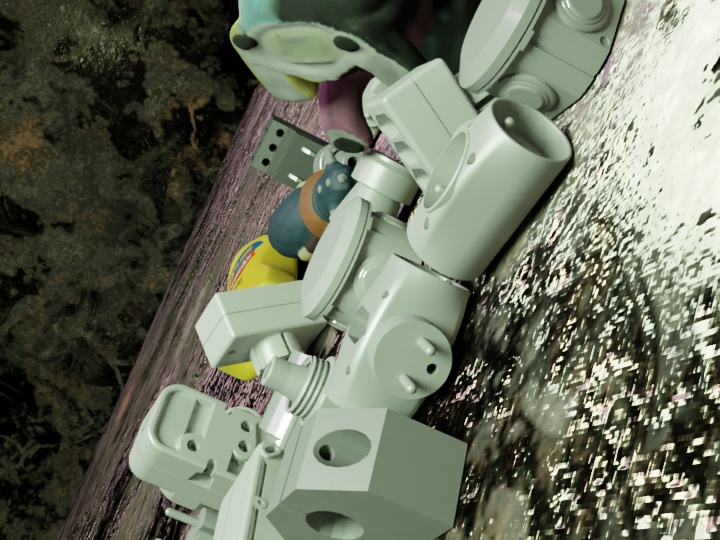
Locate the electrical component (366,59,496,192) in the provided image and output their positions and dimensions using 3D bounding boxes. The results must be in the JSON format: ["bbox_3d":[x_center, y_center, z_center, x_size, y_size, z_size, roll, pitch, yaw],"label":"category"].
[{"bbox_3d":[0.055,-0.085,0.577,0.077,0.065,0.047,-37,10,-6],"label":"electrical component"}]

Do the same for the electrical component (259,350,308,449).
[{"bbox_3d":[-0.037,0.093,0.644,0.081,0.043,0.043,-66,12,-6],"label":"electrical component"}]

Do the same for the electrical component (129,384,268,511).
[{"bbox_3d":[-0.106,0.127,0.741,0.059,0.095,0.053,-52,18,46],"label":"electrical component"}]

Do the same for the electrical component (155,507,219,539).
[{"bbox_3d":[-0.078,0.158,0.606,0.047,0.077,0.065,-49,20,51],"label":"electrical component"}]

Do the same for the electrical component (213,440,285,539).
[{"bbox_3d":[-0.037,0.141,0.508,0.061,0.062,0.096,-58,14,30],"label":"electrical component"}]

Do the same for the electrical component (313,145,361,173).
[{"bbox_3d":[-0.014,-0.087,0.901,0.043,0.043,0.062,-66,14,-6],"label":"electrical component"}]

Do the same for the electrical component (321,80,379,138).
[{"bbox_3d":[0.005,-0.143,0.933,0.077,0.043,0.079,-64,12,3],"label":"electrical component"}]

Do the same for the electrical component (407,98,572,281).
[{"bbox_3d":[0.060,-0.047,0.513,0.077,0.044,0.079,-56,15,35],"label":"electrical component"}]

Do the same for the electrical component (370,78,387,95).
[{"bbox_3d":[0.037,-0.147,0.797,0.077,0.047,0.065,-39,28,63],"label":"electrical component"}]

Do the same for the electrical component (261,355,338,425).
[{"bbox_3d":[-0.023,0.067,0.591,0.043,0.062,0.043,-60,13,24],"label":"electrical component"}]

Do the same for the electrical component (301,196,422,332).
[{"bbox_3d":[0.000,0.000,0.654,0.080,0.051,0.080,-59,13,24],"label":"electrical component"}]

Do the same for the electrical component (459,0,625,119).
[{"bbox_3d":[0.086,-0.116,0.522,0.080,0.051,0.080,-59,13,24],"label":"electrical component"}]

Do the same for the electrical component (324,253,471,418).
[{"bbox_3d":[0.021,0.038,0.510,0.077,0.043,0.079,-64,12,4],"label":"electrical component"}]

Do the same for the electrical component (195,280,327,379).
[{"bbox_3d":[-0.064,0.054,0.785,0.047,0.083,0.075,-52,56,46],"label":"electrical component"}]

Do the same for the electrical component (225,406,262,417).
[{"bbox_3d":[-0.095,0.130,0.826,0.046,0.040,0.040,127,164,-61],"label":"electrical component"}]

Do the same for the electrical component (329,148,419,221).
[{"bbox_3d":[0.011,-0.048,0.717,0.055,0.045,0.045,-63,12,8],"label":"electrical component"}]
